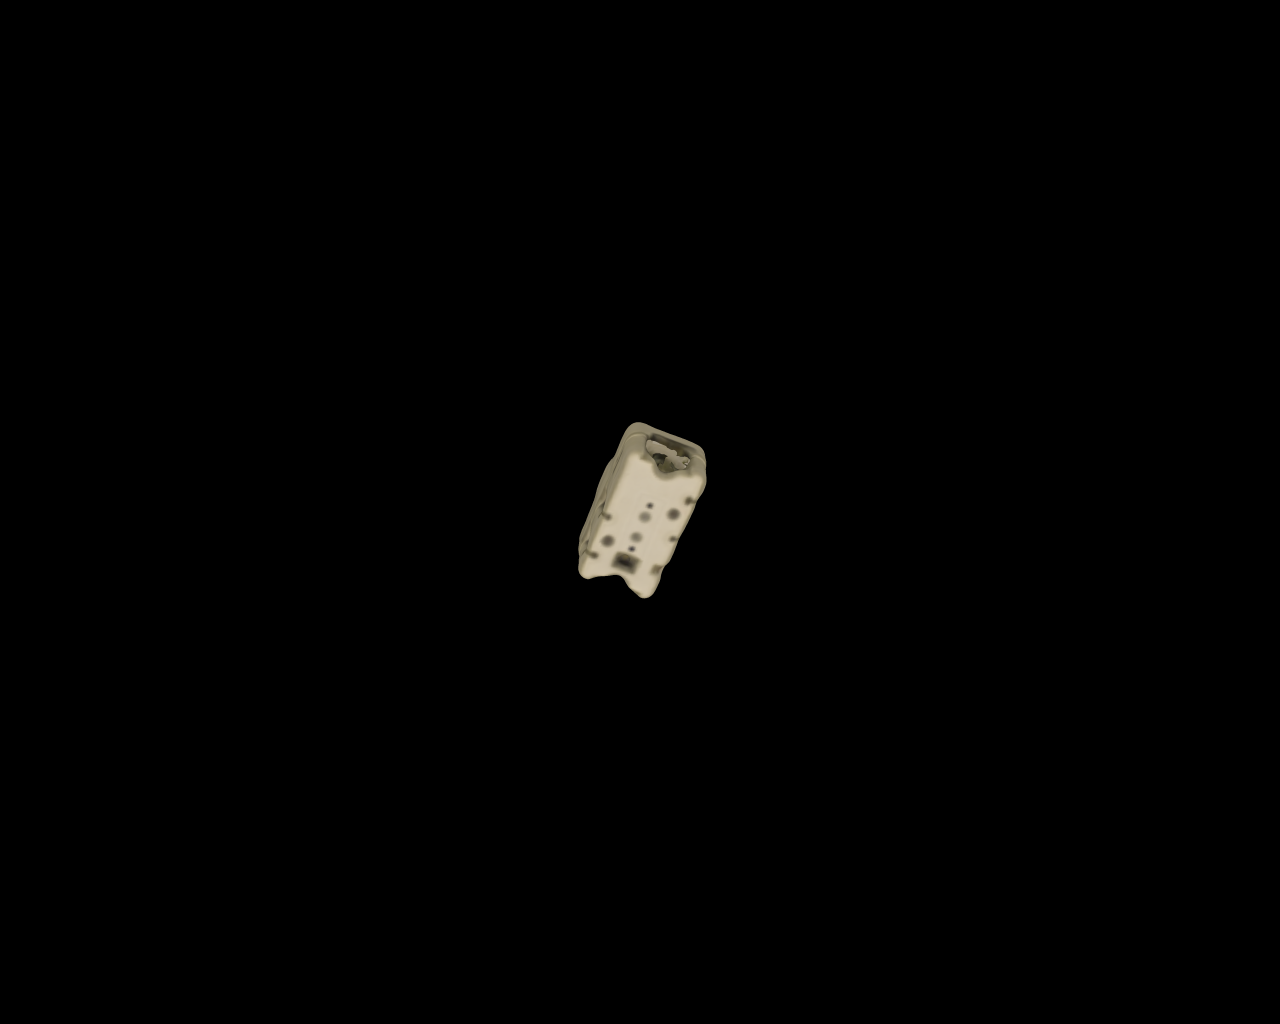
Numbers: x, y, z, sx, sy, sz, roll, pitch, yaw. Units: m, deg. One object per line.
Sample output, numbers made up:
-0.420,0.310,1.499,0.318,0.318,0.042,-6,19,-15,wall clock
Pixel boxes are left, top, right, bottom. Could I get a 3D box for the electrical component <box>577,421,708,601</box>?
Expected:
0.001,-0.003,0.650,0.050,0.089,0.056,20,24,-9,electrical component
